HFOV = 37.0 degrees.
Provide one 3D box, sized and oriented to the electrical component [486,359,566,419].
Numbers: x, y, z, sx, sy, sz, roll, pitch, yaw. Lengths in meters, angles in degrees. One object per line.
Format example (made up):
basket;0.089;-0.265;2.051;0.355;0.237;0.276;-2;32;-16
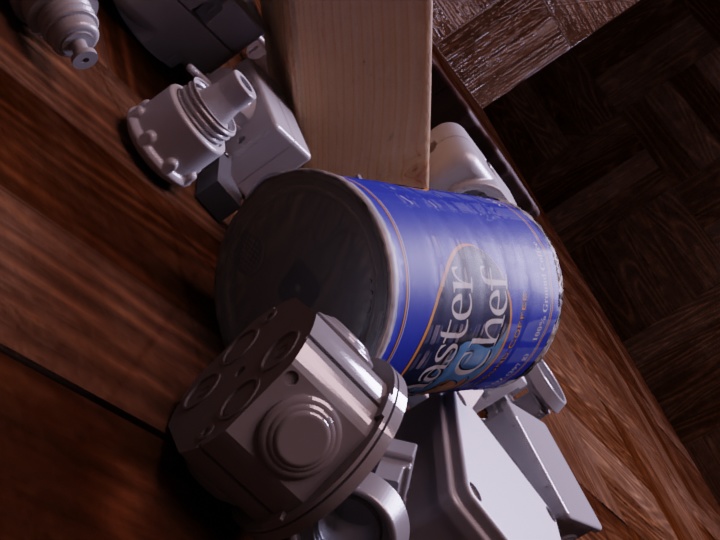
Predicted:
electrical component;0.134;0.103;0.895;0.078;0.057;0.058;60;14;17

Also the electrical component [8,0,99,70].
electrical component;-0.140;-0.126;0.494;0.078;0.040;0.040;61;14;21

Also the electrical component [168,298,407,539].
electrical component;-0.027;0.053;0.391;0.051;0.080;0.080;47;15;-18

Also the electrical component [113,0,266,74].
electrical component;-0.110;-0.166;0.656;0.095;0.059;0.053;39;21;-52

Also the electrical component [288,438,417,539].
electrical component;-0.002;0.095;0.426;0.048;0.066;0.055;12;13;7

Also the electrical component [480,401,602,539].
electrical component;0.115;0.146;0.739;0.100;0.048;0.099;35;25;-58

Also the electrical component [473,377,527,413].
electrical component;0.054;0.026;0.779;0.089;0.062;0.150;48;15;-32

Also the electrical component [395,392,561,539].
electrical component;0.056;0.132;0.546;0.108;0.056;0.108;52;14;-17

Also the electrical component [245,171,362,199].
electrical component;-0.029;-0.021;0.584;0.057;0.078;0.058;16;42;-41

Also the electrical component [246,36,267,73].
electrical component;-0.064;-0.170;0.857;0.077;0.047;0.065;45;17;-40

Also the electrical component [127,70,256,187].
electrical component;-0.081;-0.075;0.536;0.048;0.062;0.048;52;14;-18

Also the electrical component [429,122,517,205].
electrical component;0.078;-0.053;0.792;0.095;0.054;0.059;48;16;-32

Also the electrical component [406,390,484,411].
electrical component;0.032;0.068;0.620;0.055;0.066;0.048;47;49;-5

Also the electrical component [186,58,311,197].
electrical component;-0.076;-0.092;0.631;0.077;0.047;0.065;40;21;-50
